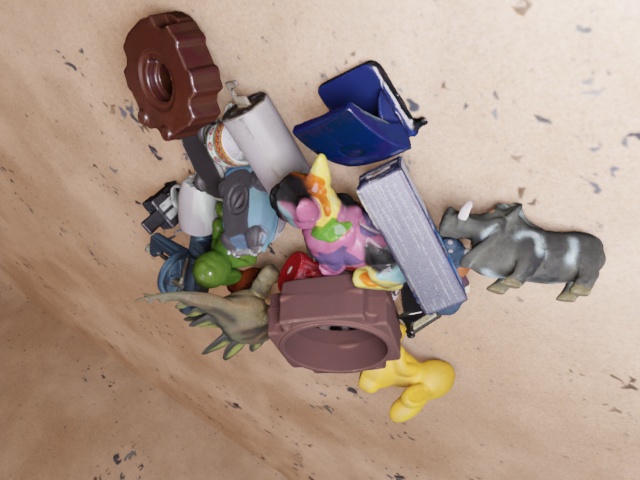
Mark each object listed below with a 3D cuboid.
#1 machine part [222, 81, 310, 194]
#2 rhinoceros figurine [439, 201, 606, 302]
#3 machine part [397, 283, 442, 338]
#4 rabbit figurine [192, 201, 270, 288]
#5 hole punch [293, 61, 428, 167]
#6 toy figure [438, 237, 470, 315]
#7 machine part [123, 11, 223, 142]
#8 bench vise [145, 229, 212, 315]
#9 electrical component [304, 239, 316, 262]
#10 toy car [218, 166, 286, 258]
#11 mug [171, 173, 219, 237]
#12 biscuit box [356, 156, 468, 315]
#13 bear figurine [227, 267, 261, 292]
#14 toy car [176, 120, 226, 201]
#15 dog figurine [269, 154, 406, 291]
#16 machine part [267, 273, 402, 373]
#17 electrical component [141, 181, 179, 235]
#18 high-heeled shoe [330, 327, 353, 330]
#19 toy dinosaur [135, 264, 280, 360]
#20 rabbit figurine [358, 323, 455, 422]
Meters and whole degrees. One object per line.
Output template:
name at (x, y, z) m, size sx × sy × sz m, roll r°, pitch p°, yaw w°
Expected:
machine part at (-0.069, -0.125, 0.791) m, size 0.079 × 0.079 × 0.243 m, roll 0°, pitch 133°, yaw 45°
rhinoceros figurine at (0.235, 0.009, 0.634) m, size 0.190 × 0.112 × 0.073 m, roll 14°, pitch 171°, yaw 13°
machine part at (0.157, 0.087, 0.850) m, size 0.039 × 0.084 × 0.138 m, roll 39°, pitch 151°, yaw 53°
rabbit figurine at (-0.180, 0.021, 1.000) m, size 0.121 × 0.170 × 0.159 m, roll 38°, pitch 148°, yaw 2°
hole punch at (0.044, -0.136, 0.658) m, size 0.142 × 0.092 × 0.115 m, roll -13°, pitch 126°, yaw 47°
toy figure at (0.183, 0.047, 0.777) m, size 0.058 × 0.064 × 0.154 m, roll -119°, pitch 15°, yaw -45°
machine part at (-0.216, -0.232, 0.771) m, size 0.180 × 0.056 × 0.179 m, roll 21°, pitch 123°, yaw 36°
bench vise at (-0.304, 0.038, 1.171) m, size 0.241 × 0.129 × 0.223 m, roll 27°, pitch 123°, yaw 34°
electrical component at (-0.002, -0.004, 0.890) m, size 0.045 × 0.078 × 0.102 m, roll -7°, pitch 135°, yaw 4°
toy car at (-0.100, -0.050, 0.887) m, size 0.109 × 0.161 × 0.103 m, roll -10°, pitch 169°, yaw 42°
mug at (-0.240, -0.078, 1.031) m, size 0.110 × 0.081 × 0.107 m, roll 32°, pitch 136°, yaw 21°
biscuit box at (0.119, -0.001, 0.683) m, size 0.063 × 0.059 × 0.202 m, roll -24°, pitch 109°, yaw 17°
bear figurine at (-0.172, 0.111, 1.158) m, size 0.132 × 0.120 × 0.195 m, roll 33°, pitch 146°, yaw 15°
toy car at (-0.190, -0.144, 0.911) m, size 0.074 × 0.056 × 0.201 m, roll 12°, pitch 142°, yaw 25°
dog figurine at (0.035, -0.022, 0.730) m, size 0.192 × 0.108 × 0.219 m, roll 15°, pitch 161°, yaw 23°
machine part at (0.027, 0.146, 0.888) m, size 0.202 × 0.087 × 0.200 m, roll -9°, pitch 141°, yaw 13°
electrical component at (-0.318, -0.057, 1.088) m, size 0.048 × 0.119 × 0.074 m, roll -5°, pitch 131°, yaw 47°
high-heeled shoe at (0.078, 0.155, 1.041) m, size 0.145 × 0.086 × 0.248 m, roll -26°, pitch 138°, yaw 21°
toy dinosaur at (-0.139, 0.143, 1.004) m, size 0.105 × 0.198 × 0.470 m, roll 63°, pitch -171°, yaw 32°
rabbit figurine at (0.164, 0.243, 0.985) m, size 0.173 × 0.162 × 0.121 m, roll 18°, pitch 135°, yaw -1°
